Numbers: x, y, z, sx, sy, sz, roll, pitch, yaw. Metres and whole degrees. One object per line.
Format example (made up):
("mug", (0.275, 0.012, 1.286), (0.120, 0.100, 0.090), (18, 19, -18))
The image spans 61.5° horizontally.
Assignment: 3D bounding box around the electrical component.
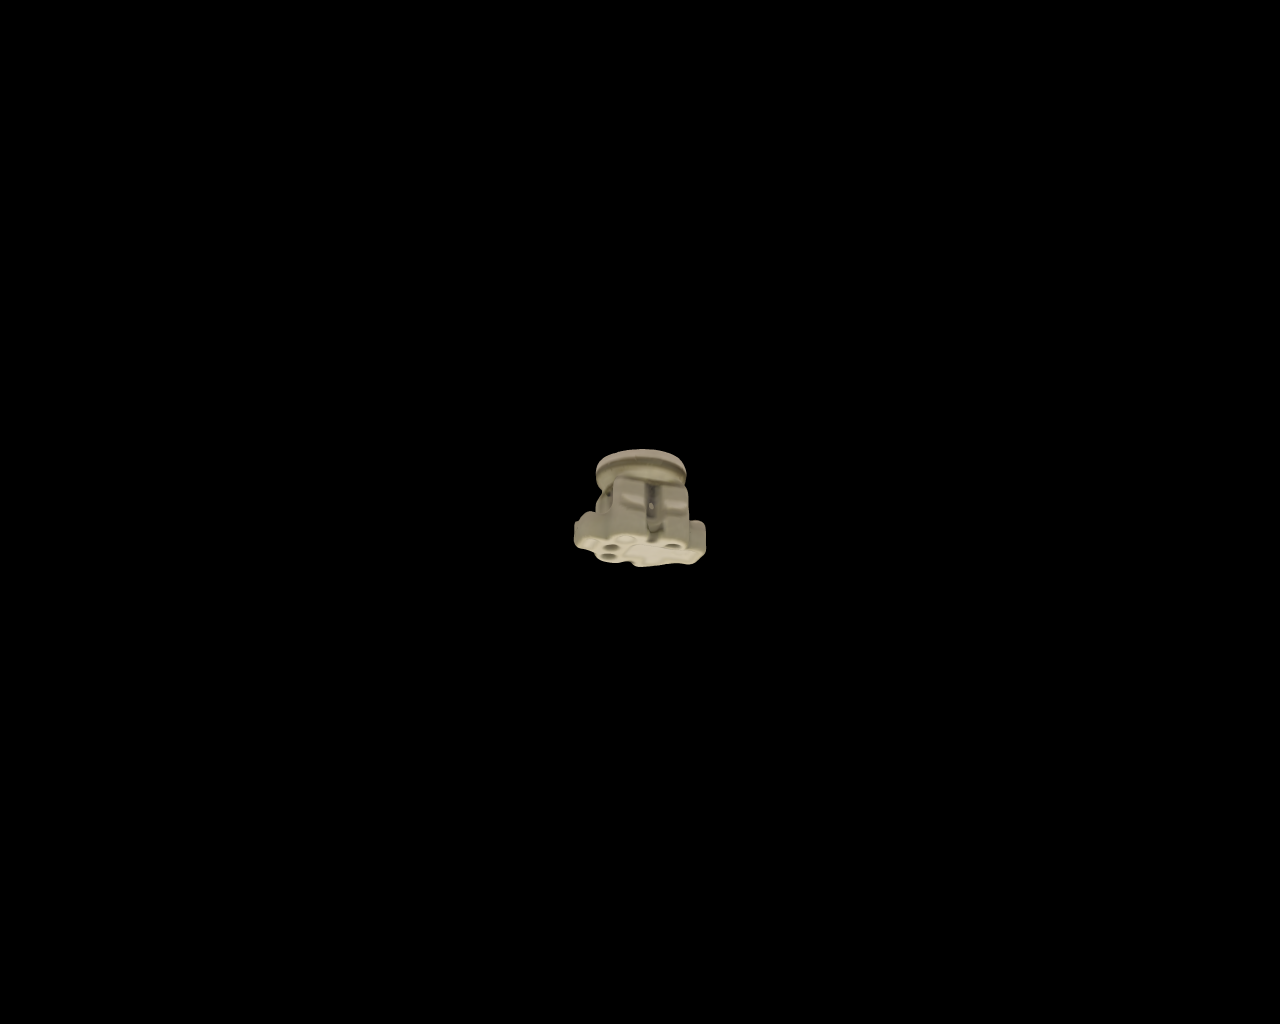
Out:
("electrical component", (0.001, -0.003, 0.650), (0.078, 0.057, 0.058), (8, -24, -18))
